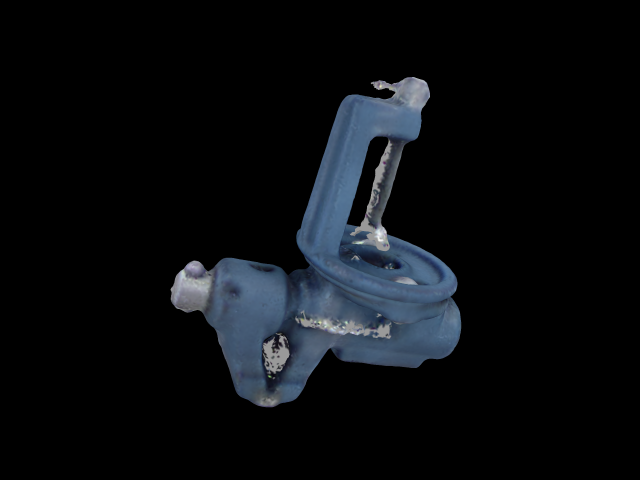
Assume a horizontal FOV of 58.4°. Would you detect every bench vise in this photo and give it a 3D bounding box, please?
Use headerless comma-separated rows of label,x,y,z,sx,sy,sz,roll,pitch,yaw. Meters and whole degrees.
bench vise,0.010,0.005,0.391,0.208,0.220,0.121,-14,27,-30
